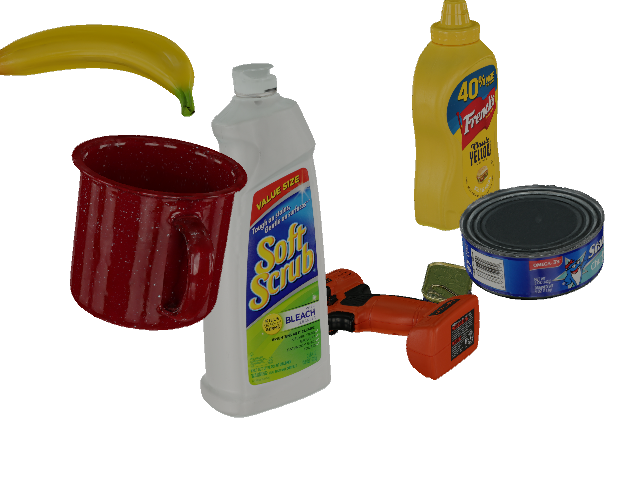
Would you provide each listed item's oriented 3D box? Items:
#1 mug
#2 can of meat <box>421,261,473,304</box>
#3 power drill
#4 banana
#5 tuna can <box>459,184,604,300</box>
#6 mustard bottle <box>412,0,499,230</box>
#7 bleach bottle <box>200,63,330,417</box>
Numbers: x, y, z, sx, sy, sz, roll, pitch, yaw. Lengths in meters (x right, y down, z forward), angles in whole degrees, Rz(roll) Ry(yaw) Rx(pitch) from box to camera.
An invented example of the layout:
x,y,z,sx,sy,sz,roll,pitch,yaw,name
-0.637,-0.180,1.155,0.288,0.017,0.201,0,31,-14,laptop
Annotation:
x,y,z,sx,sy,sz,roll,pitch,yaw,name
-0.085,0.001,0.569,0.093,0.081,0.117,-3,26,-32,mug
0.148,0.086,1.294,0.057,0.084,0.102,11,25,7,can of meat
0.038,0.077,0.983,0.188,0.057,0.184,10,22,32,power drill
-0.185,-0.155,0.904,0.198,0.069,0.037,13,-40,18,banana
0.129,0.000,0.648,0.086,0.034,0.086,-8,29,4,tuna can
0.117,-0.112,0.919,0.058,0.192,0.096,17,32,39,mustard bottle
-0.047,-0.002,0.788,0.102,0.251,0.068,-15,21,-30,bleach bottle
